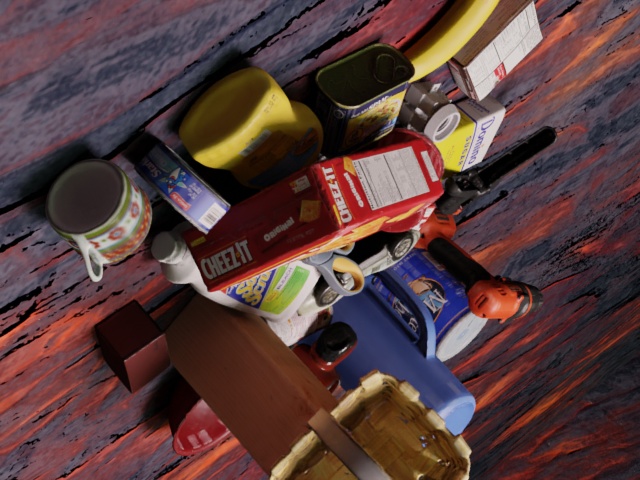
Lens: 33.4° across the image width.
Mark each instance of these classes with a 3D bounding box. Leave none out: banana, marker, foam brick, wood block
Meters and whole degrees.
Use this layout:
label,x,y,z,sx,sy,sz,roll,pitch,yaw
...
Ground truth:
label,x,y,z,sx,sy,sz,roll,pitch,yaw
banana,0.141,-0.234,1.104,0.069,0.198,0.037,20,23,-45
marker,-0.056,-0.041,1.114,0.020,0.020,0.121,0,-12,22
foam brick,-0.192,0.111,1.101,0.053,0.051,0.078,-35,-26,-23
wood block,-0.072,0.155,1.171,0.206,0.091,0.090,44,10,24

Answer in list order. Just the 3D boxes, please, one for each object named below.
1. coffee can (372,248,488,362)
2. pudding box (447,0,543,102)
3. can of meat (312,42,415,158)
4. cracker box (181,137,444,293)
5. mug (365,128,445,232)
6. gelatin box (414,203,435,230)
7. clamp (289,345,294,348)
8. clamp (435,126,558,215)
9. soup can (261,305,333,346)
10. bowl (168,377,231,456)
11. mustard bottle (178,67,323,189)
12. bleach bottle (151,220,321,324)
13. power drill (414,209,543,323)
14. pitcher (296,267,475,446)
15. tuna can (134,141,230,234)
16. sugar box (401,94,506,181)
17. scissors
label,x,y,z,sx,sy,sz,roll,pitch,yaw
coffee can,0.154,0.087,1.503,0.140,0.103,0.102,45,22,24
pudding box,0.197,-0.221,1.206,0.039,0.113,0.090,43,-2,27
can of meat,0.038,-0.137,1.066,0.102,0.057,0.084,-30,-25,-28
cracker box,0.000,-0.025,1.022,0.164,0.072,0.213,-26,-3,33
mug,0.077,-0.057,1.185,0.093,0.081,0.117,39,-47,-15
gelatin box,0.101,-0.019,1.387,0.030,0.089,0.073,45,26,25
clamp,-0.079,0.184,1.414,0.039,0.171,0.120,36,55,24
clamp,0.194,-0.071,1.369,0.164,0.036,0.210,-26,-8,-25
soup can,-0.043,0.095,1.291,0.102,0.068,0.069,-24,15,-38
bowl,-0.132,0.190,1.318,0.055,0.162,0.161,45,22,24
mustard bottle,-0.048,-0.092,0.995,0.096,0.058,0.191,-41,-23,10
bleach bottle,-0.094,0.029,1.115,0.068,0.103,0.250,43,13,27
power drill,0.211,0.036,1.457,0.188,0.057,0.184,44,19,26
pitcher,0.091,0.157,1.390,0.145,0.243,0.149,-36,-32,-16
tuna can,-0.118,-0.046,0.925,0.086,0.034,0.086,43,0,0
sugar box,0.145,-0.112,1.288,0.175,0.093,0.048,-24,60,-36
scissors,-0.008,0.001,1.163,0.016,0.096,0.201,-13,-29,30
